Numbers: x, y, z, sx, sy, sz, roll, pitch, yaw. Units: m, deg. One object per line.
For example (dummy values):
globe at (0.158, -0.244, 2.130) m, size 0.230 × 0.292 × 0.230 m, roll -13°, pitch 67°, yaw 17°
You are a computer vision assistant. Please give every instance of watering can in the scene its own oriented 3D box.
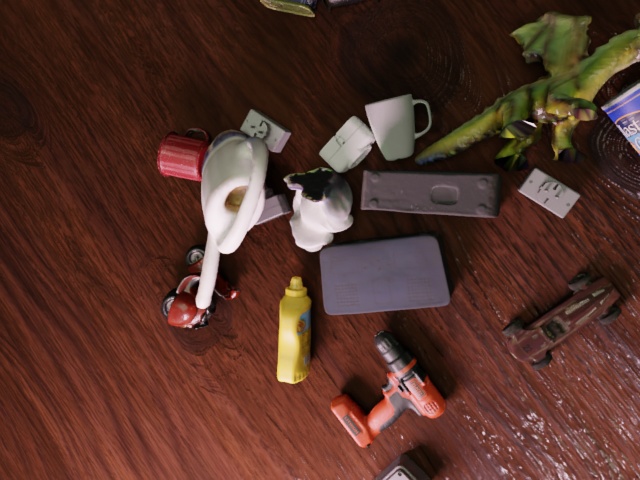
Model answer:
watering can at (-0.177, -0.055, 0.954) m, size 0.103 × 0.341 × 0.229 m, roll 14°, pitch 35°, yaw -26°

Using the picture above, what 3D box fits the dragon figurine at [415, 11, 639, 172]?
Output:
dragon figurine at (0.336, -0.246, 0.815) m, size 0.409 × 0.246 × 0.121 m, roll 0°, pitch -24°, yaw 44°

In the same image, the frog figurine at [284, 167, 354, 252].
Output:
frog figurine at (0.003, -0.048, 0.958) m, size 0.138 × 0.156 × 0.125 m, roll 20°, pitch 48°, yaw 34°
